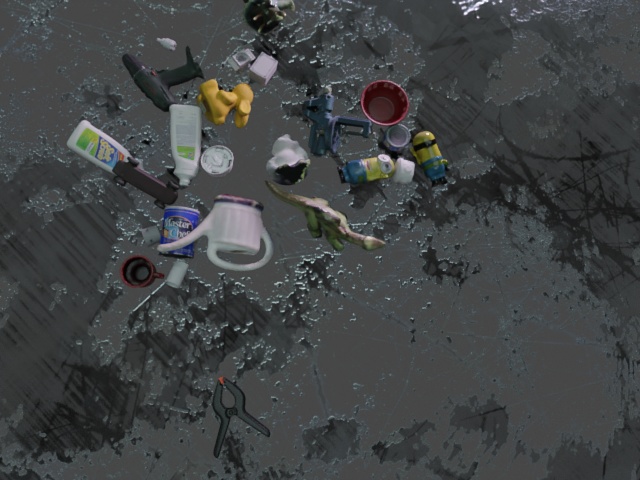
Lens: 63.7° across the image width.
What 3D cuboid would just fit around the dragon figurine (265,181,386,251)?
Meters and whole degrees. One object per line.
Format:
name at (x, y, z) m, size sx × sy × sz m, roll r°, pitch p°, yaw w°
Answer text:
dragon figurine at (0.005, -0.076, 1.514) m, size 0.410 × 0.241 × 0.123 m, roll 31°, pitch 83°, yaw -1°

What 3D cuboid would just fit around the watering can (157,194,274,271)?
watering can at (-0.288, -0.030, 1.507) m, size 0.346 × 0.103 × 0.227 m, roll 13°, pitch 71°, yaw -29°

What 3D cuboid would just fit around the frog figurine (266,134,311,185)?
frog figurine at (-0.108, -0.251, 1.624) m, size 0.137 × 0.120 × 0.163 m, roll -29°, pitch 47°, yaw -2°
